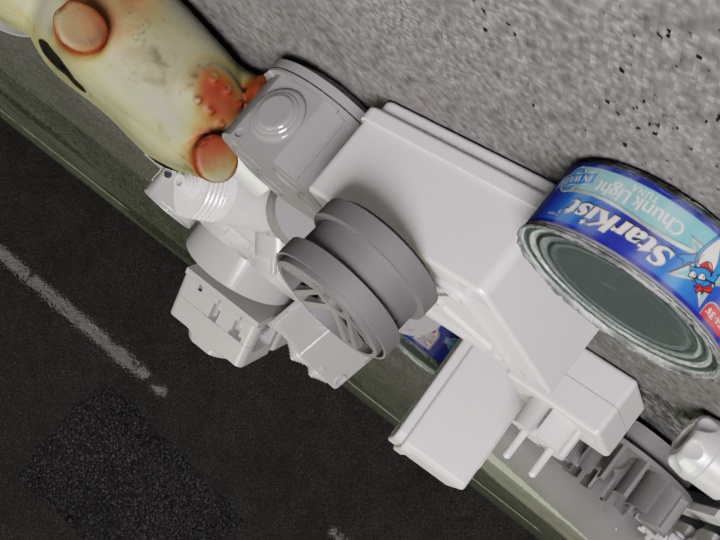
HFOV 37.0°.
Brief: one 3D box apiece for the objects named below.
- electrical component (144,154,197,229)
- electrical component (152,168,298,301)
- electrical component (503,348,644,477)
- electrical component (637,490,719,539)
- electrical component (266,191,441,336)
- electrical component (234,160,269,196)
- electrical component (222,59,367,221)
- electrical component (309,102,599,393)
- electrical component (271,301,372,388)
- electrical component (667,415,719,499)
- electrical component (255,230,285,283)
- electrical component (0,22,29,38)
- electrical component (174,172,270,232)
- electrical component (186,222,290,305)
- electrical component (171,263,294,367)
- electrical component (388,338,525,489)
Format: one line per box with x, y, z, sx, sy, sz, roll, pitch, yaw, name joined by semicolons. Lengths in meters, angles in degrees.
-0.130;-0.085;0.787;0.079;0.077;0.044;41;171;-10;electrical component
-0.089;-0.047;0.866;0.150;0.061;0.089;40;172;-8;electrical component
0.115;0.085;0.628;0.066;0.076;0.047;34;171;30;electrical component
0.236;0.190;0.720;0.079;0.063;0.121;39;172;-1;electrical component
0.004;-0.011;0.687;0.138;0.052;0.074;41;172;-12;electrical component
-0.081;-0.088;0.667;0.081;0.043;0.043;42;171;-19;electrical component
-0.024;-0.062;0.535;0.080;0.051;0.080;38;172;6;electrical component
0.048;-0.009;0.484;0.109;0.056;0.108;33;170;36;electrical component
-0.018;0.052;0.969;0.048;0.100;0.099;49;179;35;electrical component
0.190;0.103;0.549;0.061;0.035;0.035;36;172;4;electrical component
-0.057;-0.031;0.781;0.043;0.079;0.077;-5;-163;-29;electrical component
-0.233;-0.195;0.680;0.099;0.064;0.099;38;172;6;electrical component
-0.090;-0.051;0.707;0.043;0.043;0.081;34;-166;34;electrical component
-0.094;-0.025;0.965;0.108;0.060;0.108;30;-163;-10;electrical component
-0.097;0.028;1.031;0.089;0.061;0.150;36;-150;18;electrical component
0.073;0.088;0.725;0.056;0.108;0.108;36;172;5;electrical component
